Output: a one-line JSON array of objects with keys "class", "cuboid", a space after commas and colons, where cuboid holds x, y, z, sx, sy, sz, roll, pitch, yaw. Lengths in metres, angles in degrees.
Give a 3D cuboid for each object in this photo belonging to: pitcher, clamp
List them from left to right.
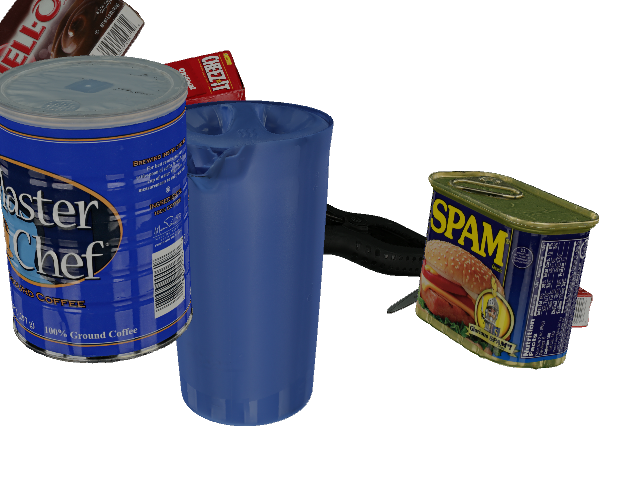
[{"class": "pitcher", "cuboid": [-0.054, 0.013, 0.844, 0.149, 0.243, 0.145, -9, 23, -24]}, {"class": "clamp", "cuboid": [0.024, -0.002, 1.042, 0.210, 0.036, 0.164, 19, 23, -1]}]

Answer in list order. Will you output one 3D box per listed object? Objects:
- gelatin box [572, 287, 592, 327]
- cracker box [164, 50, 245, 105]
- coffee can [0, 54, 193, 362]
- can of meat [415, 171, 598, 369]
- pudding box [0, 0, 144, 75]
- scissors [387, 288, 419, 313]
[{"class": "gelatin box", "cuboid": [0.154, 0.043, 0.833, 0.089, 0.030, 0.073, 0, 17, -19]}, {"class": "cracker box", "cuboid": [-0.179, -0.085, 1.055, 0.213, 0.072, 0.164, -13, -39, -11]}, {"class": "coffee can", "cuboid": [-0.122, -0.019, 0.583, 0.103, 0.140, 0.103, 1, 26, -1]}, {"class": "can of meat", "cuboid": [0.099, 0.014, 0.592, 0.057, 0.084, 0.102, -4, 20, -29]}, {"class": "pudding box", "cuboid": [-0.198, -0.144, 0.796, 0.090, 0.113, 0.039, 35, -4, 26]}, {"class": "scissors", "cuboid": [0.128, 0.040, 1.267, 0.201, 0.016, 0.096, -11, 40, -36]}]
